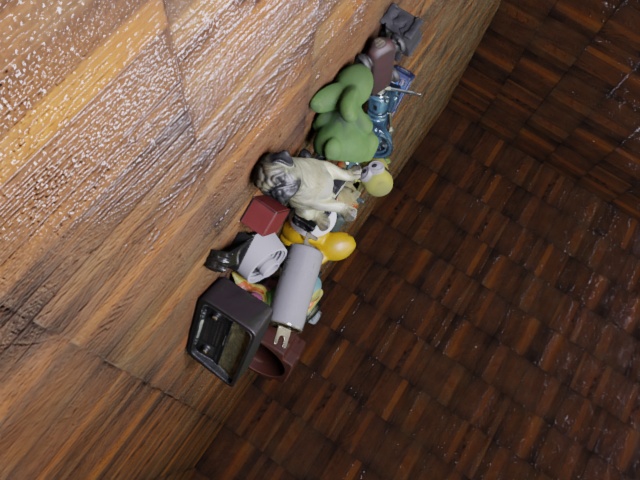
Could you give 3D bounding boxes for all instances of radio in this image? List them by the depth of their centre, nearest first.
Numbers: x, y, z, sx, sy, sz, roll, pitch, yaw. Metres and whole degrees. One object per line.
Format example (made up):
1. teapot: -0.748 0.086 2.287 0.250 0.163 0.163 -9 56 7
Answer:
1. radio: -0.184 0.183 1.062 0.073 0.131 0.229 -49 170 -44

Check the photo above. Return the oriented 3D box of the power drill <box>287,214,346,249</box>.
1. power drill: -0.019 -0.011 1.511 0.207 0.086 0.231 -21 142 -55

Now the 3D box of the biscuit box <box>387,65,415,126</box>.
1. biscuit box: 0.164 -0.340 1.368 0.202 0.059 0.063 -61 171 32

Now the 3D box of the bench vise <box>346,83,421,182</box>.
1. bench vise: 0.115 -0.243 1.232 0.240 0.129 0.223 -62 177 -23

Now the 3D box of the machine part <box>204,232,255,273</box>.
1. machine part: -0.155 0.025 0.948 0.084 0.039 0.139 -53 175 13

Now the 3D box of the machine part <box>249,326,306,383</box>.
1. machine part: -0.146 0.263 1.373 0.087 0.201 0.200 -54 172 -36

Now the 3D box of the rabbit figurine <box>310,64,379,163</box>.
1. rabbit figurine: 0.039 -0.230 0.955 0.159 0.121 0.170 -22 127 -65

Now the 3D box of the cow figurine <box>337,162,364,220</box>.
1. cow figurine: 0.061 -0.124 1.366 0.085 0.127 0.195 -65 172 30

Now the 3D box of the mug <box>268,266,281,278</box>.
1. mug: -0.138 0.112 1.305 0.109 0.081 0.107 -29 143 -56

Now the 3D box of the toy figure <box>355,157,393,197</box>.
1. toy figure: 0.140 -0.178 1.365 0.082 0.089 0.180 -52 -162 22

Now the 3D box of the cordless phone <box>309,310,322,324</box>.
1. cordless phone: -0.096 0.196 1.487 0.146 0.184 0.089 -60 176 25

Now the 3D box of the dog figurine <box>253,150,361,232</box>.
1. dog figurine: -0.048 -0.094 0.915 0.172 0.190 0.121 -21 -116 51

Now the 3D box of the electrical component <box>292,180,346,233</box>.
1. electrical component: 0.001 -0.090 1.108 0.134 0.058 0.115 -56 180 -20

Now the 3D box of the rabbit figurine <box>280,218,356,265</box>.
1. rabbit figurine: -0.003 -0.004 1.290 0.162 0.173 0.122 -61 177 -3

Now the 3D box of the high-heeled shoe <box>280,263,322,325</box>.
1. high-heeled shoe: -0.077 0.140 1.356 0.249 0.086 0.145 -3 -121 55

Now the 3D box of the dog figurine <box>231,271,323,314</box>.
1. dog figurine: -0.104 0.112 1.163 0.191 0.109 0.219 -43 152 0

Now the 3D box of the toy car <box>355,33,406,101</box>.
1. toy car: 0.114 -0.337 1.053 0.089 0.053 0.202 -34 173 1

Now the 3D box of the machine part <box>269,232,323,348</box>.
1. machine part: -0.050 0.096 1.085 0.079 0.079 0.243 101 5 -71

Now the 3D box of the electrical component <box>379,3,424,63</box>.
1. electrical component: 0.156 -0.392 1.037 0.047 0.075 0.119 -55 167 -1
